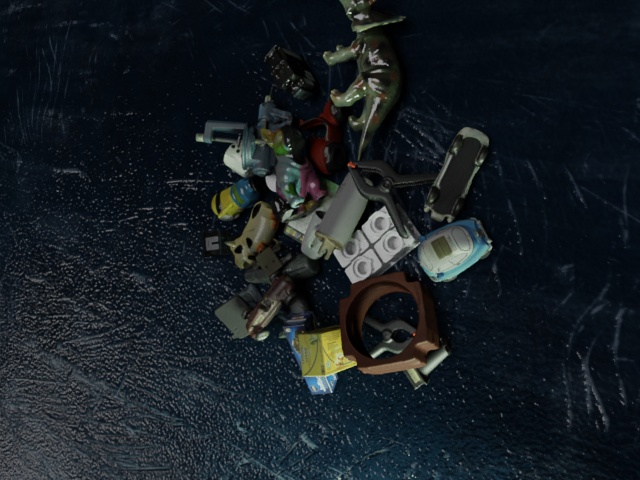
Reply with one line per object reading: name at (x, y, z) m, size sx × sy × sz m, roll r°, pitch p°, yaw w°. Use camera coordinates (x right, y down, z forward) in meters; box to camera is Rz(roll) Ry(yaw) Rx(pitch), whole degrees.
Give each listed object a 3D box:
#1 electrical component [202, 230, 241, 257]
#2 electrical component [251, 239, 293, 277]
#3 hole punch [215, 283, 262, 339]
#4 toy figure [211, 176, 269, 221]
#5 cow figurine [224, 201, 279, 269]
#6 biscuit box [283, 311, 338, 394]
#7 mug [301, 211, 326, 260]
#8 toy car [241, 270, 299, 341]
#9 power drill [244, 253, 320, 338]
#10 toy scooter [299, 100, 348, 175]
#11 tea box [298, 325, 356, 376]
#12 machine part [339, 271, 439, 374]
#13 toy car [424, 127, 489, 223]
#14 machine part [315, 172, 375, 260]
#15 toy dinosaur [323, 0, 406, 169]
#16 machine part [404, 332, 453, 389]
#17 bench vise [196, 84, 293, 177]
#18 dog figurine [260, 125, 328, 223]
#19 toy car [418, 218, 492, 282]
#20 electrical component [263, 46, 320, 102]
electrical component at (-0.278, 0.010, 1.530) m, size 0.119 × 0.047 × 0.074 m, roll -3°, pitch 89°, yaw 37°
electrical component at (-0.121, 0.046, 1.351) m, size 0.102 × 0.045 × 0.078 m, roll -44°, pitch 80°, yaw 15°
hole punch at (-0.204, 0.193, 1.464) m, size 0.142 × 0.092 × 0.115 m, roll -34°, pitch 100°, yaw 28°
toy figure at (-0.223, -0.118, 1.473) m, size 0.180 × 0.082 × 0.089 m, roll -34°, pitch 59°, yaw 35°
cow figurine at (-0.176, -0.011, 1.435) m, size 0.127 × 0.085 × 0.194 m, roll 33°, pitch 105°, yaw 33°
biscuit box at (-0.020, 0.272, 1.286) m, size 0.063 × 0.059 × 0.202 m, roll -12°, pitch 111°, yaw 25°
mug at (-0.003, -0.004, 1.301) m, size 0.081 × 0.109 × 0.107 m, roll 31°, pitch 111°, yaw 9°
toy car at (-0.130, 0.165, 1.334) m, size 0.202 × 0.053 × 0.089 m, roll -50°, pitch 63°, yaw 23°
power drill at (-0.088, 0.143, 1.383) m, size 0.232 × 0.086 × 0.207 m, roll -23°, pitch 69°, yaw 30°
toy scooter at (0.001, -0.251, 1.320) m, size 0.135 × 0.075 × 0.183 m, roll 5°, pitch 89°, yaw 35°
tea box at (0.028, 0.250, 1.237) m, size 0.068 × 0.169 × 0.098 m, roll -10°, pitch 83°, yaw 35°
machine part at (0.149, 0.181, 1.169) m, size 0.201 × 0.087 × 0.201 m, roll -17°, pitch 59°, yaw 25°
toy car at (0.283, -0.133, 1.115) m, size 0.073 × 0.056 × 0.201 m, roll 24°, pitch 98°, yaw 3°
machine part at (0.058, -0.067, 1.231) m, size 0.079 × 0.079 × 0.243 m, roll 18°, pitch 72°, yaw 34°
toy dinosaur at (0.122, -0.379, 1.217) m, size 0.192 × 0.131 × 0.404 m, roll -16°, pitch 87°, yaw 34°
machine part at (0.234, 0.261, 1.175) m, size 0.139 × 0.039 × 0.084 m, roll -51°, pitch 55°, yaw 26°
bench vise at (-0.192, -0.273, 1.366) m, size 0.241 × 0.129 × 0.223 m, roll 4°, pitch 86°, yaw -1°
dog figurine at (-0.078, -0.170, 1.306) m, size 0.191 × 0.108 × 0.219 m, roll -42°, pitch 68°, yaw 58°
toy car at (0.267, 0.022, 1.114) m, size 0.162 × 0.103 × 0.109 m, roll -32°, pitch 73°, yaw 33°
electrical component at (-0.066, -0.410, 1.343) m, size 0.058 × 0.115 × 0.134 m, roll -40°, pitch 66°, yaw 30°
